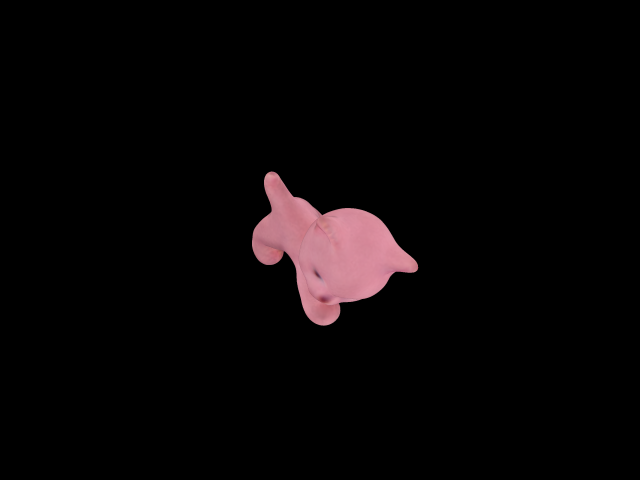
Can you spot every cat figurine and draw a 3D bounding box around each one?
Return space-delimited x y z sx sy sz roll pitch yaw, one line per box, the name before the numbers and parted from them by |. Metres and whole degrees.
cat figurine | 0.004 0.001 0.400 0.067 0.118 0.127 -38 68 -18
